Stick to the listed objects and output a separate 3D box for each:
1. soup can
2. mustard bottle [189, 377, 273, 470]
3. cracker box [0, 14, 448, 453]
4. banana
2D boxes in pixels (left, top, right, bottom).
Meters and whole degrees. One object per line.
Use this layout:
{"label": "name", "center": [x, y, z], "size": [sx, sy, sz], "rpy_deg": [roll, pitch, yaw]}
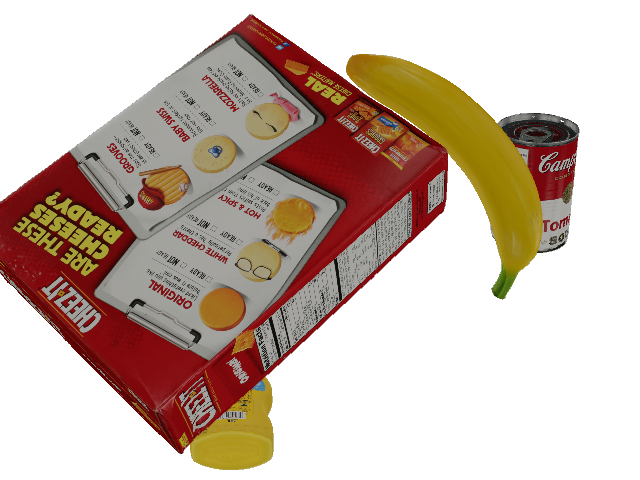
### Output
{"label": "soup can", "center": [0.180, -0.049, 0.906], "size": [0.068, 0.102, 0.068], "rpy_deg": [-1, 27, 0]}
{"label": "mustard bottle", "center": [-0.106, 0.199, 1.299], "size": [0.096, 0.058, 0.191], "rpy_deg": [-2, 27, -2]}
{"label": "cracker box", "center": [-0.058, -0.012, 0.607], "size": [0.164, 0.213, 0.072], "rpy_deg": [39, -21, 27]}
{"label": "banana", "center": [0.095, -0.056, 0.720], "size": [0.070, 0.198, 0.037], "rpy_deg": [-33, 1, 16]}
